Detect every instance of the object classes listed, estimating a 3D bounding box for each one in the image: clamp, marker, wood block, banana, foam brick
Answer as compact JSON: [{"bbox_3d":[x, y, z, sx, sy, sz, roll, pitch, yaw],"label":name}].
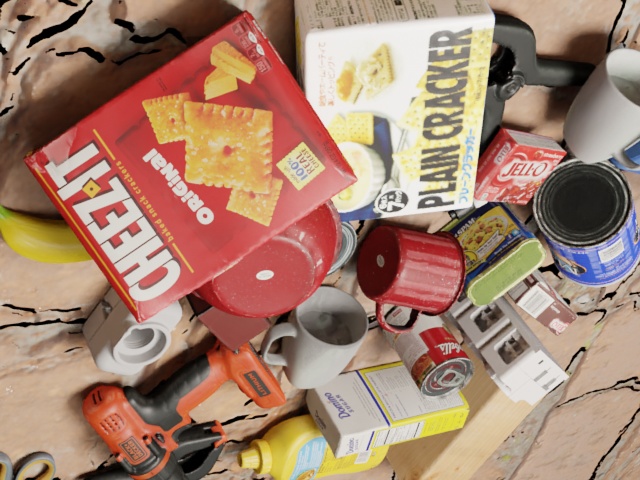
[{"bbox_3d":[0.171,-0.148,1.033,0.165,0.036,0.209,-45,141,14],"label":"clamp"},{"bbox_3d":[-0.178,0.273,1.225,0.171,0.039,0.120,-27,139,-5],"label":"clamp"},{"bbox_3d":[0.191,-0.057,1.146,0.121,0.020,0.020,-31,139,-2],"label":"marker"},{"bbox_3d":[0.182,0.226,1.363,0.090,0.091,0.206,15,120,-41],"label":"wood block"},{"bbox_3d":[-0.193,-0.014,0.938,0.197,0.037,0.070,-8,134,-25],"label":"banana"},{"bbox_3d":[-0.093,0.064,1.064,0.051,0.053,0.078,-35,140,2],"label":"foam brick"}]

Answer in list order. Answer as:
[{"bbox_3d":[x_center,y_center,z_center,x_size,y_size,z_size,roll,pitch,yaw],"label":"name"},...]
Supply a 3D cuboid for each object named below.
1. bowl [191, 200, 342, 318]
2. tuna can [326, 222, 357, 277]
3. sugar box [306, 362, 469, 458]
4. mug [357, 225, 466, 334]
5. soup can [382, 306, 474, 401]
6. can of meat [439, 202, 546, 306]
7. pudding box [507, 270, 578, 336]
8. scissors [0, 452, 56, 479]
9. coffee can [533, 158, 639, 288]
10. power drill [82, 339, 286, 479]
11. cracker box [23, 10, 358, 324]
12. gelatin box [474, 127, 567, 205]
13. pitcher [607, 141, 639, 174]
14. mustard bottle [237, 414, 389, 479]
[{"bbox_3d":[-0.054,0.017,0.960,0.162,0.055,0.162,-6,127,-8],"label":"bowl"},{"bbox_3d":[-0.007,0.001,1.071,0.086,0.034,0.086,-16,137,-16],"label":"tuna can"},{"bbox_3d":[0.080,0.196,1.269,0.176,0.093,0.048,-9,134,-23],"label":"sugar box"},{"bbox_3d":[0.089,0.041,1.120,0.081,0.093,0.117,11,97,-33],"label":"mug"},{"bbox_3d":[0.121,0.124,1.216,0.068,0.102,0.068,-17,137,-17],"label":"soup can"},{"bbox_3d":[0.182,0.011,1.158,0.102,0.084,0.057,-39,137,6],"label":"can of meat"},{"bbox_3d":[0.239,0.053,1.230,0.039,0.090,0.113,-43,137,10],"label":"pudding box"},{"bbox_3d":[-0.334,0.294,1.168,0.096,0.016,0.202,-13,136,-21],"label":"scissors"},{"bbox_3d":[0.294,-0.017,1.163,0.103,0.103,0.140,-37,152,5],"label":"coffee can"},{"bbox_3d":[-0.134,0.189,1.139,0.187,0.057,0.184,-32,128,-3],"label":"power drill"},{"bbox_3d":[-0.102,-0.059,0.863,0.213,0.072,0.164,-33,100,1],"label":"cracker box"},{"bbox_3d":[0.198,-0.073,1.085,0.089,0.030,0.073,3,131,-44],"label":"gelatin box"},{"bbox_3d":[0.415,-0.104,1.157,0.242,0.149,0.145,6,160,-31],"label":"pitcher"},{"bbox_3d":[-0.010,0.251,1.293,0.191,0.058,0.096,-5,132,-28],"label":"mustard bottle"}]
